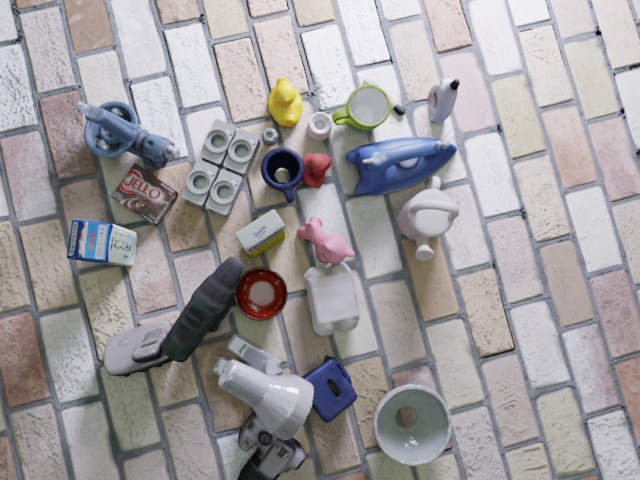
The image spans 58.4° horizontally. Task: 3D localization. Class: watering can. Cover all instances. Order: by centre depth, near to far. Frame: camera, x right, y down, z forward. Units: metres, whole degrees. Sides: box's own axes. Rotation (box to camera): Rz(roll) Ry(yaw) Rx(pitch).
[{"bbox_3d":[0.231,-0.047,1.197,0.101,0.194,0.173,-11,86,-4],"label":"watering can"}]

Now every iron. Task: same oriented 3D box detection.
[{"bbox_3d":[0.192,-0.181,1.232,0.258,0.141,0.119,-16,86,-5],"label":"iron"}]

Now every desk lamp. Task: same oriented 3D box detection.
[{"bbox_3d":[-0.120,0.288,1.134,0.203,0.213,0.118,31,84,-1],"label":"desk lamp"}]

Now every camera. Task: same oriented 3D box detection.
[{"bbox_3d":[-0.120,0.451,1.177,0.143,0.100,0.137,38,84,0],"label":"camera"}]

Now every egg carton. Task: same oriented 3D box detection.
[{"bbox_3d":[0.027,0.126,1.230,0.107,0.069,0.150,-12,86,-5],"label":"egg carton"}]

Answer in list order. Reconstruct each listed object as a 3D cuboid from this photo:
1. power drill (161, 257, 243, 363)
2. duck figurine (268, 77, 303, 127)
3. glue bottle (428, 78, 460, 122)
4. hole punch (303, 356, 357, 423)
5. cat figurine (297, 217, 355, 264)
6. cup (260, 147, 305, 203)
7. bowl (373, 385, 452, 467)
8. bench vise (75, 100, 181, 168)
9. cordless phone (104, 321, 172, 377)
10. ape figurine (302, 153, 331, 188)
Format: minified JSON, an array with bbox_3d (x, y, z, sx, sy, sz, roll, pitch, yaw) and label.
[{"bbox_3d":[-0.222,0.133,1.143,0.075,0.208,0.230,34,84,0],"label":"power drill"},{"bbox_3d":[-0.075,-0.305,1.252,0.077,0.086,0.104,-11,86,-5],"label":"duck figurine"},{"bbox_3d":[0.271,-0.313,1.233,0.037,0.173,0.078,-8,85,-4],"label":"glue bottle"},{"bbox_3d":[0.019,0.312,1.203,0.101,0.091,0.109,-33,88,-6],"label":"hole punch"},{"bbox_3d":[0.011,0.004,1.216,0.067,0.117,0.128,-44,89,-6],"label":"cat figurine"},{"bbox_3d":[-0.077,-0.132,1.233,0.091,0.095,0.118,-15,86,-5],"label":"cup"},{"bbox_3d":[0.191,0.386,1.217,0.167,0.074,0.167,0,85,-4],"label":"bowl"},{"bbox_3d":[-0.389,-0.226,1.156,0.207,0.219,0.121,3,85,-3],"label":"bench vise"},{"bbox_3d":[-0.367,0.222,1.137,0.147,0.185,0.094,-20,86,-5],"label":"cordless phone"},{"bbox_3d":[-0.009,-0.158,1.241,0.078,0.092,0.076,-33,88,-6],"label":"ape figurine"}]
